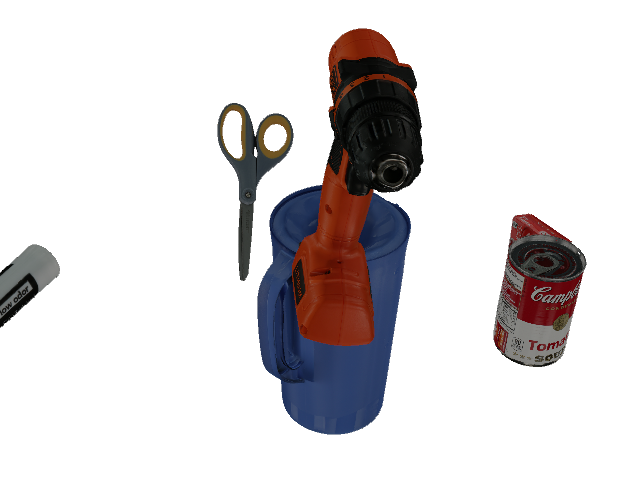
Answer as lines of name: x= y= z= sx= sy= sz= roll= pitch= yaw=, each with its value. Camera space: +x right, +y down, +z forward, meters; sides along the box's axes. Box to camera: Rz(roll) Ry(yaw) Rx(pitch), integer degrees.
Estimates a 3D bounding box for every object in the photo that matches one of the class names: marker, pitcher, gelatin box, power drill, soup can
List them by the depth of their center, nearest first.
marker: x=-0.158 y=0.044 z=0.457 sx=0.020 sy=0.020 sz=0.121 roll=0 pitch=36 yaw=38
power drill: x=0.024 y=-0.026 z=0.698 sx=0.057 sy=0.188 sz=0.184 roll=8 pitch=30 yaw=-7
soup can: x=0.196 y=0.055 z=0.967 sx=0.068 sy=0.102 sz=0.068 roll=2 pitch=35 yaw=-2
pitcher: x=0.008 y=0.080 z=1.062 sx=0.149 sy=0.243 sz=0.145 roll=-2 pitch=35 yaw=-6
gelatin box: x=0.240 y=0.025 z=1.193 sx=0.030 sy=0.089 sz=0.073 roll=-10 pitch=31 yaw=-24

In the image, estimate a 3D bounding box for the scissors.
scissors: x=-0.065 y=-0.061 z=1.208 sx=0.096 sy=0.202 sz=0.016 roll=-11 pitch=-8 yaw=-13
